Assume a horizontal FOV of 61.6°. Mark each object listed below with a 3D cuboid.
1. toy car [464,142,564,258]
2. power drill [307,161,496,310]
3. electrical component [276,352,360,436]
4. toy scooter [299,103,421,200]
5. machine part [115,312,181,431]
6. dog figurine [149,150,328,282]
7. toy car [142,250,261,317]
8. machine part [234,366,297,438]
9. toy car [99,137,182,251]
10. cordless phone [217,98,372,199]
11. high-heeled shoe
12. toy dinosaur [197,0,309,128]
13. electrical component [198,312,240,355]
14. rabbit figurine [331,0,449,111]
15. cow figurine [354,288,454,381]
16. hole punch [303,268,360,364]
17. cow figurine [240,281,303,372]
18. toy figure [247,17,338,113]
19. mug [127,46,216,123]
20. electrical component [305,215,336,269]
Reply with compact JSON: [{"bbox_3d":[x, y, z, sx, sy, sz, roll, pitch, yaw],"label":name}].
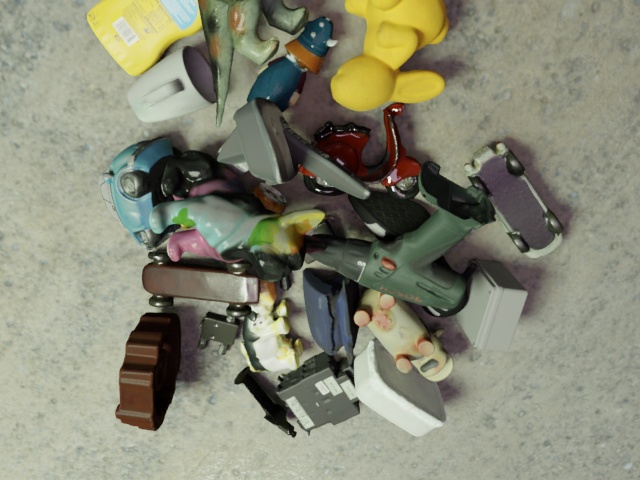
[{"bbox_3d":[0.293,-0.057,0.807,0.073,0.056,0.201,-35,107,18],"label":"toy car"},{"bbox_3d":[0.114,-0.001,0.717,0.232,0.086,0.207,26,127,-6],"label":"power drill"},{"bbox_3d":[0.008,0.259,0.925,0.134,0.058,0.114,-26,112,8],"label":"electrical component"},{"bbox_3d":[0.063,-0.129,0.763,0.184,0.075,0.135,3,111,-5],"label":"toy scooter"},{"bbox_3d":[-0.263,0.201,0.839,0.056,0.179,0.179,7,112,-1],"label":"machine part"},{"bbox_3d":[-0.098,-0.034,0.719,0.219,0.191,0.108,3,143,4],"label":"dog figurine"},{"bbox_3d":[-0.182,0.065,0.825,0.202,0.053,0.089,3,96,17],"label":"toy car"},{"bbox_3d":[-0.095,0.278,0.920,0.039,0.084,0.138,-40,100,-13],"label":"machine part"},{"bbox_3d":[-0.260,-0.071,0.773,0.103,0.109,0.161,13,125,18],"label":"toy car"},{"bbox_3d":[-0.019,-0.094,0.666,0.184,0.146,0.088,31,103,0],"label":"cordless phone"},{"bbox_3d":[0.132,0.025,0.845,0.249,0.086,0.145,35,140,5],"label":"high-heeled shoe"},{"bbox_3d":[-0.074,-0.345,0.623,0.192,0.131,0.404,39,101,-4],"label":"toy dinosaur"},{"bbox_3d":[-0.169,0.147,0.895,0.063,0.021,0.094,17,111,-7],"label":"electrical component"},{"bbox_3d":[0.082,-0.240,0.697,0.162,0.122,0.173,32,88,-36],"label":"rabbit figurine"},{"bbox_3d":[0.137,0.149,0.855,0.085,0.127,0.195,-41,99,14],"label":"cow figurine"},{"bbox_3d":[0.014,0.108,0.839,0.092,0.116,0.142,0,112,8],"label":"hole punch"},{"bbox_3d":[-0.094,0.137,0.872,0.098,0.068,0.167,-13,111,11],"label":"cow figurine"},{"bbox_3d":[-0.037,-0.234,0.728,0.064,0.058,0.154,39,101,-21],"label":"toy figure"},{"bbox_3d":[-0.205,-0.195,0.718,0.107,0.110,0.080,-20,117,21],"label":"mug"},{"bbox_3d":[-0.002,-0.001,0.827,0.078,0.045,0.102,-22,110,6],"label":"electrical component"}]
